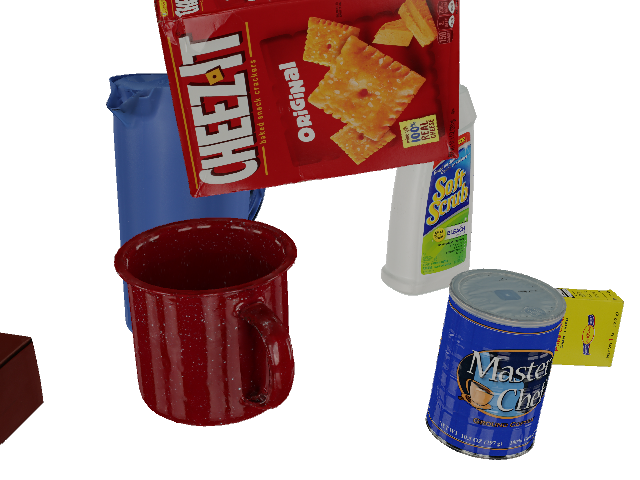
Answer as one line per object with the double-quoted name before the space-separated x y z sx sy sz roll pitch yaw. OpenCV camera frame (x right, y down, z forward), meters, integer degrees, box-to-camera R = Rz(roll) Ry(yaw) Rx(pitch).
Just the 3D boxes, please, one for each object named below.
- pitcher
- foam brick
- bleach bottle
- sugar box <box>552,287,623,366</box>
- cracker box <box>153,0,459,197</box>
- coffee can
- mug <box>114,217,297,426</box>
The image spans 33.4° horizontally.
"pitcher" -0.118 -0.035 0.989 0.149 0.243 0.145 1 14 -6
"foam brick" -0.225 0.100 0.688 0.053 0.051 0.078 6 29 22
"bleach bottle" 0.121 -0.071 1.173 0.102 0.251 0.068 -14 26 -30
"sugar box" 0.280 0.106 1.329 0.176 0.093 0.048 2 18 -10
"cracker box" -0.005 -0.125 0.792 0.213 0.164 0.072 -9 43 -4
"coffee can" 0.156 0.110 0.961 0.103 0.140 0.103 6 23 -3
"mug" -0.050 0.046 0.550 0.093 0.081 0.117 -19 29 -34
